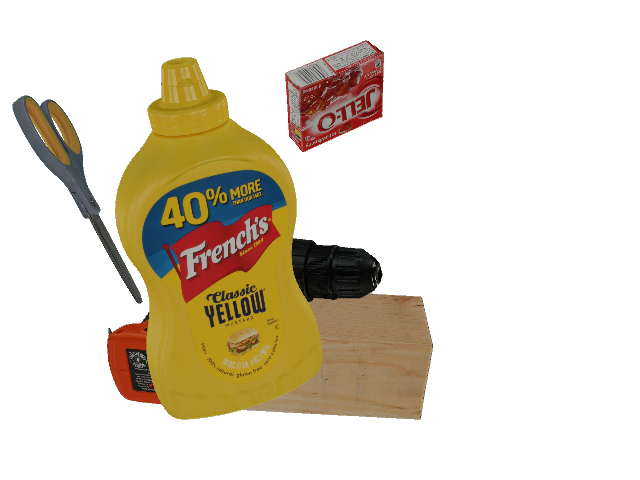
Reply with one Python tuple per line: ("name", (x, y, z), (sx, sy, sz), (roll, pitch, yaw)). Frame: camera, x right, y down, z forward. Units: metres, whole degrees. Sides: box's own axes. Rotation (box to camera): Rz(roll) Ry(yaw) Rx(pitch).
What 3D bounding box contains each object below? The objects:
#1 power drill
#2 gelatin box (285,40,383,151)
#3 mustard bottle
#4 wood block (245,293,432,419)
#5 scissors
("power drill", (-0.060, 0.053, 0.797), (0.185, 0.057, 0.187), (1, 24, 18))
("gelatin box", (0.014, -0.128, 0.947), (0.089, 0.073, 0.030), (-25, 52, -20))
("mustard bottle", (-0.058, -0.003, 0.573), (0.096, 0.191, 0.058), (-15, 24, -16))
("wood block", (-0.005, 0.107, 1.028), (0.206, 0.090, 0.091), (4, 27, -4))
("scissors", (-0.206, -0.044, 0.945), (0.016, 0.201, 0.096), (-26, 23, 11))
